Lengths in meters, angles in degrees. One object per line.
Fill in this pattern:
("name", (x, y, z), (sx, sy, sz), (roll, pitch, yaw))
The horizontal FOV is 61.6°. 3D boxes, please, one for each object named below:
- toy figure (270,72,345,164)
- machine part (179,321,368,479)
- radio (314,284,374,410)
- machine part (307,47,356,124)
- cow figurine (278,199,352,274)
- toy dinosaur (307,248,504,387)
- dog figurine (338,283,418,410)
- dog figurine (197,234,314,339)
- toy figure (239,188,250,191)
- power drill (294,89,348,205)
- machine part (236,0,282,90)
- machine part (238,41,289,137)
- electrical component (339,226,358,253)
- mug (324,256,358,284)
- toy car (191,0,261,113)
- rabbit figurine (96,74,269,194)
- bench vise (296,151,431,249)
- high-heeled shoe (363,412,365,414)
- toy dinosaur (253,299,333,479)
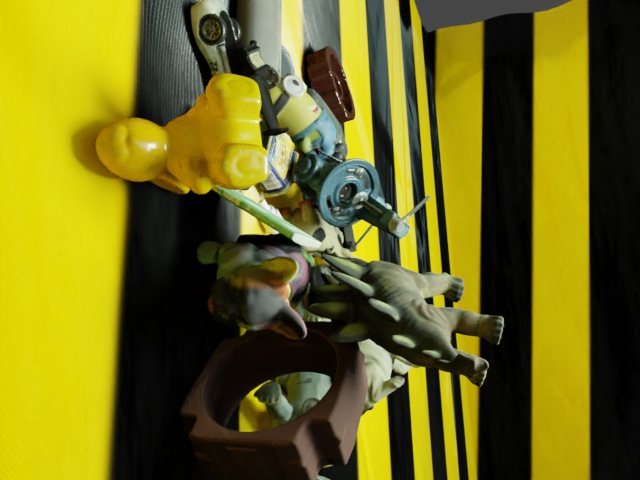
("toy figure", (-0.033, -0.207, 0.940), (0.180, 0.089, 0.082), (52, 3, -23))
("machine part", (-0.051, 0.195, 0.664), (0.201, 0.201, 0.087), (-66, 145, -53))
("radio", (0.041, 0.195, 0.980), (0.131, 0.073, 0.229), (141, -52, -67))
("machine part", (0.025, -0.339, 1.194), (0.179, 0.056, 0.179), (-15, 90, -73))
("cow figurine", (-0.002, -0.003, 1.007), (0.195, 0.086, 0.127), (7, 71, -70))
("toy dinosaur", (0.089, 0.077, 0.710), (0.471, 0.198, 0.105), (-138, -116, -78))
("dog figurine", (0.059, 0.162, 0.875), (0.172, 0.121, 0.190), (-31, 78, -37))
("dog figurine", (-0.057, 0.053, 0.657), (0.191, 0.219, 0.108), (-8, 98, -30))
("toy figure", (-0.129, -0.122, 0.773), (0.064, 0.058, 0.154), (-56, 145, -17))
("power drill", (0.007, -0.176, 1.092), (0.231, 0.086, 0.207), (54, 40, -51))
("machine part", (-0.101, -0.336, 0.881), (0.079, 0.079, 0.243), (32, 53, -62))
("machine part", (-0.085, -0.218, 0.790), (0.084, 0.039, 0.138), (-85, 159, -63))
("electrical component", (0.056, -0.005, 1.094), (0.094, 0.021, 0.063), (178, -99, -80))
("mug", (0.064, 0.068, 1.127), (0.107, 0.110, 0.081), (27, 65, -49))
("toy car", (-0.137, -0.247, 0.793), (0.073, 0.056, 0.201), (-58, 138, -66))
("rabbit figurine", (-0.157, -0.107, 0.597), (0.162, 0.173, 0.121), (-179, -100, -67))
("bench vise", (0.075, -0.057, 0.901), (0.129, 0.241, 0.223), (-49, 130, -1))
("high-heeled shoe", (0.061, 0.248, 1.094), (0.249, 0.086, 0.145), (-61, 134, -61))
("toy dinosaur", (-0.023, 0.240, 0.847), (0.405, 0.131, 0.191), (-77, 162, -50))
